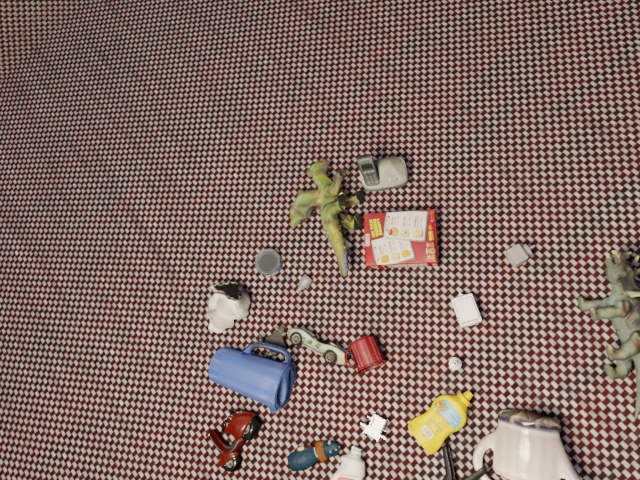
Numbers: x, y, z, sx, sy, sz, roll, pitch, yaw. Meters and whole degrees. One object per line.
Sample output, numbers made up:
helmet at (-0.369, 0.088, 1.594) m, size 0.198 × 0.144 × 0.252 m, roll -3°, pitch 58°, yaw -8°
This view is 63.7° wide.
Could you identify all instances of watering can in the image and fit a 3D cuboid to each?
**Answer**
watering can at (0.554, 0.548, 1.270) m, size 0.347 × 0.103 × 0.227 m, roll 2°, pitch 76°, yaw 34°

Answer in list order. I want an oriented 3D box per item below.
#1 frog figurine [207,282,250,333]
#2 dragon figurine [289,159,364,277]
frog figurine at (-0.290, 0.219, 1.626) m, size 0.137 × 0.125 × 0.156 m, roll 13°, pitch 115°, yaw 10°
dragon figurine at (0.005, -0.082, 1.623) m, size 0.241 × 0.121 × 0.417 m, roll -9°, pitch 65°, yaw 38°
